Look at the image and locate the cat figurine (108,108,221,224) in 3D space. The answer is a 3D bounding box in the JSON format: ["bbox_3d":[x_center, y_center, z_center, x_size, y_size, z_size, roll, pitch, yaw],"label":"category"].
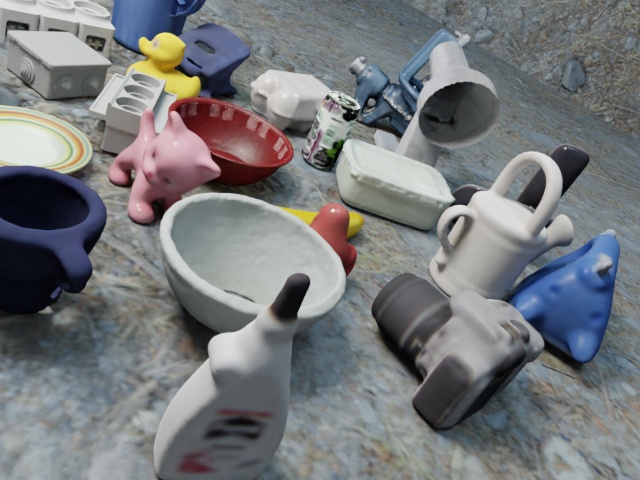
[{"bbox_3d":[-0.155,-0.082,0.575,0.067,0.117,0.127,-5,42,-42],"label":"cat figurine"}]

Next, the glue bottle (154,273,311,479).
[{"bbox_3d":[-0.044,0.085,0.348,0.078,0.173,0.037,9,34,-28],"label":"glue bottle"}]

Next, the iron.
[{"bbox_3d":[0.336,0.046,0.734,0.118,0.141,0.259,35,31,15],"label":"iron"}]

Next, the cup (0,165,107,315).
[{"bbox_3d":[-0.202,0.015,0.412,0.117,0.095,0.092,43,34,26],"label":"cup"}]

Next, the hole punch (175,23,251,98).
[{"bbox_3d":[-0.177,-0.282,0.894,0.108,0.091,0.101,37,32,18],"label":"hole punch"}]

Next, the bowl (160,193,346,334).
[{"bbox_3d":[-0.066,0.034,0.508,0.168,0.074,0.167,20,31,-12],"label":"bowl"}]

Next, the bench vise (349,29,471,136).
[{"bbox_3d":[0.164,-0.295,1.049,0.208,0.219,0.121,16,32,-17],"label":"bench vise"}]

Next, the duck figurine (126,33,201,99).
[{"bbox_3d":[-0.216,-0.249,0.816,0.104,0.086,0.077,22,30,-8],"label":"duck figurine"}]

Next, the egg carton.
[{"bbox_3d":[-0.036,-0.224,0.934,0.151,0.069,0.107,-9,46,-45],"label":"egg carton"}]

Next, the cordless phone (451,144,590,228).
[{"bbox_3d":[0.288,-0.075,0.840,0.148,0.185,0.094,21,30,-9],"label":"cordless phone"}]

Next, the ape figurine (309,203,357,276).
[{"bbox_3d":[0.005,0.002,0.595,0.078,0.092,0.076,28,30,3],"label":"ape figurine"}]

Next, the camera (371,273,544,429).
[{"bbox_3d":[0.129,0.086,0.553,0.144,0.101,0.136,-11,47,-46],"label":"camera"}]

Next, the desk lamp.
[{"bbox_3d":[0.181,-0.200,0.922,0.118,0.213,0.203,16,32,-17],"label":"desk lamp"}]

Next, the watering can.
[{"bbox_3d":[0.227,-0.017,0.694,0.173,0.194,0.100,-4,42,-41],"label":"watering can"}]
